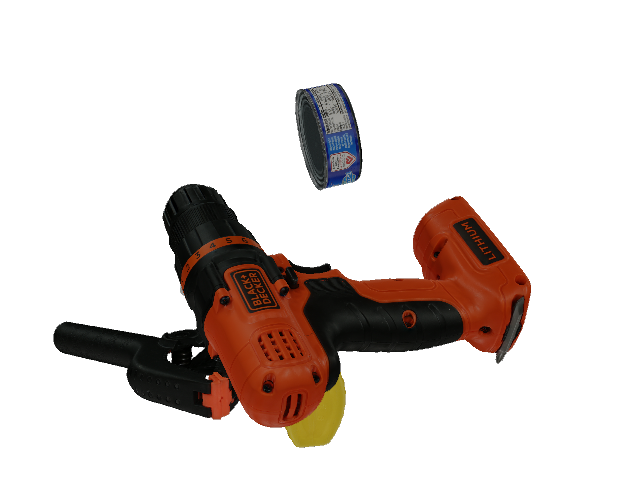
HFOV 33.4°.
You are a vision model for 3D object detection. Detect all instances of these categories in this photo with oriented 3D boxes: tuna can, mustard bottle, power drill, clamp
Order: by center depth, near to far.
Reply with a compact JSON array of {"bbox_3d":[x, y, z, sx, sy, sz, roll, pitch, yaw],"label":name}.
[{"bbox_3d":[0.012,0.021,0.628,0.187,0.057,0.184,-9,43,-22],"label":"power drill"},{"bbox_3d":[-0.098,0.086,0.819,0.164,0.036,0.210,-9,14,-28],"label":"clamp"},{"bbox_3d":[0.007,-0.087,0.891,0.033,0.086,0.086,-13,2,-11],"label":"tuna can"},{"bbox_3d":[-0.024,0.108,1.038,0.058,0.096,0.192,-4,28,-12],"label":"mustard bottle"}]

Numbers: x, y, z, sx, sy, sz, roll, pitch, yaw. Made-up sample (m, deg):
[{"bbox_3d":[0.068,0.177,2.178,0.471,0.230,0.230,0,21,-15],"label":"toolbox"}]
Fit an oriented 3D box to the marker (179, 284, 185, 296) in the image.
[{"bbox_3d":[-0.144,0.014,1.197,0.020,0.121,0.020,7,41,-6],"label":"marker"}]
